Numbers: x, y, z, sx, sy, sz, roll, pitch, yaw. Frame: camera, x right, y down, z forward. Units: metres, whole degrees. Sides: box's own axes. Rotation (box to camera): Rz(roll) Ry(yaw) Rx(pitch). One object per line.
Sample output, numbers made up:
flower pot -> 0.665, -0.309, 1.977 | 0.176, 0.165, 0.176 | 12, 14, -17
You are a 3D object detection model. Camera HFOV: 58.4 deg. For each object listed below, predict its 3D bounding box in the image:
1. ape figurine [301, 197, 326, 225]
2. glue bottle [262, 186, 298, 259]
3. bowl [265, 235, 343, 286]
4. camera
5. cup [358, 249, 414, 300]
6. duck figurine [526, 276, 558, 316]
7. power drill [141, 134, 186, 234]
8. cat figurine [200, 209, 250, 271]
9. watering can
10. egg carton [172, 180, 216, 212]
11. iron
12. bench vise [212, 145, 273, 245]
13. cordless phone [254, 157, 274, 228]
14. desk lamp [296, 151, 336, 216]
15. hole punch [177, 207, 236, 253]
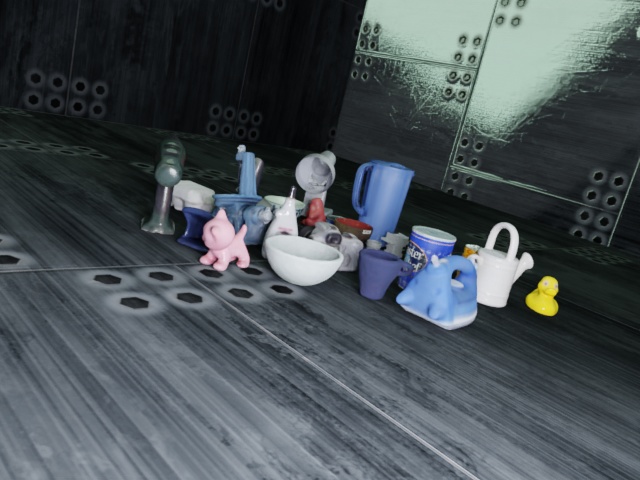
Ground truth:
ape figurine -> -0.015, -0.082, 1.695 | 0.076, 0.092, 0.078 | 17, 14, 13
glue bottle -> -0.078, -0.039, 1.288 | 0.078, 0.173, 0.037 | 8, 15, -21
bowl -> -0.039, 0.049, 1.183 | 0.167, 0.075, 0.167 | 13, 14, -3
camera -> 0.012, 0.005, 1.356 | 0.144, 0.101, 0.136 | 5, 16, -30
cup -> 0.129, 0.077, 1.191 | 0.118, 0.095, 0.091 | 13, 14, -1
duck figurine -> 0.555, 0.130, 1.411 | 0.077, 0.086, 0.104 | 15, 14, 6
power drill -> -0.353, -0.128, 1.305 | 0.076, 0.208, 0.229 | 9, 14, -18
cat figurine -> -0.191, -0.003, 1.154 | 0.067, 0.118, 0.128 | 21, 16, 30
watering can -> 0.426, 0.053, 1.367 | 0.173, 0.194, 0.100 | 1, 19, -42
egg carton -> -0.354, -0.115, 1.548 | 0.149, 0.069, 0.107 | 22, 16, 31
iron -> 0.272, 0.091, 1.175 | 0.118, 0.141, 0.259 | 24, 17, 37
bench vise -> -0.169, -0.109, 1.384 | 0.206, 0.220, 0.122 | 21, 16, 28
cordless phone -> -0.170, -0.115, 1.480 | 0.094, 0.185, 0.147 | 4, 17, -35
desk lamp -> -0.008, -0.177, 1.827 | 0.117, 0.213, 0.203 | 16, 14, 9
hole punch -> -0.245, -0.027, 1.254 | 0.108, 0.091, 0.101 | 18, 14, 19
